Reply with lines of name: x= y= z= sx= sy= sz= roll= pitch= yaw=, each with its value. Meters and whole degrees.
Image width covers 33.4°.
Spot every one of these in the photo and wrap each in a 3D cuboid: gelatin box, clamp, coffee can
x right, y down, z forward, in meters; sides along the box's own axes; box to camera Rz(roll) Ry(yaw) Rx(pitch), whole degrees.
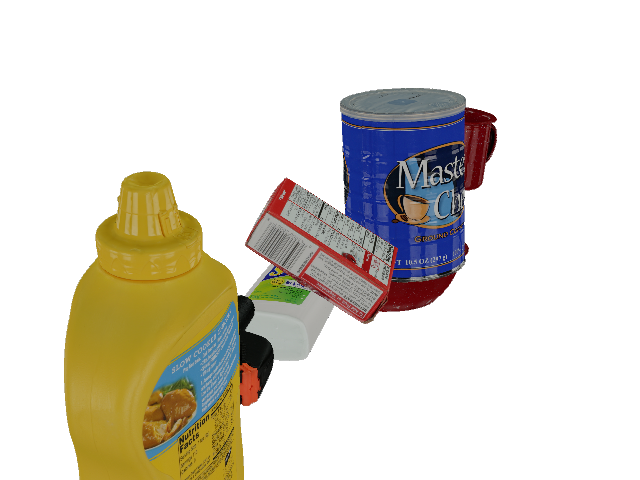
gelatin box: x=0.003 y=0.005 z=0.654 sx=0.089 sy=0.030 sz=0.073 roll=33 pitch=20 yaw=-5
clamp: x=-0.091 y=0.087 z=0.894 sx=0.164 sy=0.036 sz=0.210 roll=-9 pitch=16 yaw=-32
coffee can: x=0.070 y=-0.048 z=0.889 sx=0.103 sy=0.140 sz=0.103 roll=-2 pitch=19 yaw=1

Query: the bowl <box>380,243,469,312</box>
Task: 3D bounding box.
bowl: x=0.071 y=0.034 z=1.090 sx=0.162 sy=0.055 sz=0.162 roll=-3 pitch=13 yaw=0

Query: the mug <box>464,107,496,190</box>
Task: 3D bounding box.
mug: x=0.159 y=-0.108 z=1.229 sx=0.117 sy=0.081 sz=0.093 roll=-12 pitch=25 yaw=-40

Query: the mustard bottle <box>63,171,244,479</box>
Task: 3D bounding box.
mustard bottle: x=-0.067 y=0.062 z=0.445 sx=0.058 sy=0.192 sz=0.096 roll=13 pitch=30 yaw=21

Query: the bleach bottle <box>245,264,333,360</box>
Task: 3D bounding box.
bleach bottle: x=-0.023 y=0.045 z=1.284 sx=0.103 sy=0.068 sz=0.250 roll=5 pitch=32 yaw=16
